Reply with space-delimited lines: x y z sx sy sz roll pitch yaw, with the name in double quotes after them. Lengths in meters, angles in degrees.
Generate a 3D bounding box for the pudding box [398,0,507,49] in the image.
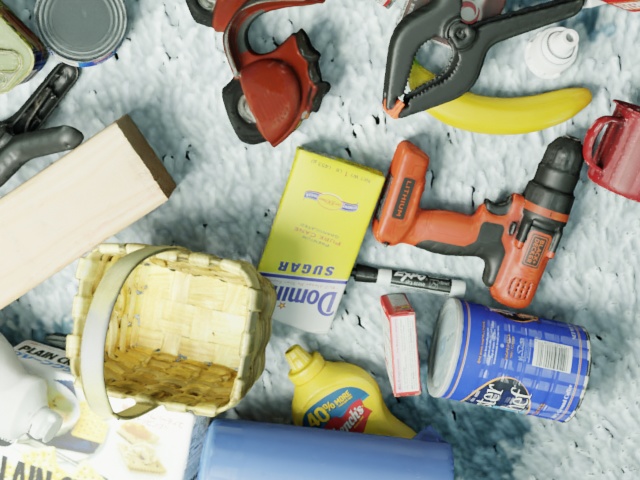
0.135 -0.243 1.034 0.090 0.039 0.113 20 102 -8 "pudding box"

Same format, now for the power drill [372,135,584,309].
0.158 -0.038 1.072 0.187 0.057 0.184 17 101 -6 "power drill"

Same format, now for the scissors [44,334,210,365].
-0.176 0.109 1.113 0.201 0.016 0.096 28 99 -8 "scissors"

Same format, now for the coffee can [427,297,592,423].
0.190 0.122 1.086 0.140 0.103 0.103 12 102 -6 "coffee can"

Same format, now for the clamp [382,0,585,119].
0.139 -0.196 1.006 0.164 0.036 0.210 29 102 -15 "clamp"

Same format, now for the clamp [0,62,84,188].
-0.290 -0.090 1.020 0.171 0.120 0.039 -40 126 11 "clamp"

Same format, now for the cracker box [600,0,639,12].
0.232 -0.312 0.946 0.213 0.072 0.164 14 94 -20 "cracker box"

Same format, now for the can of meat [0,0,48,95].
-0.309 -0.190 1.005 0.057 0.084 0.102 -42 101 7 "can of meat"

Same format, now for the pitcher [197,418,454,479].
0.003 0.253 1.032 0.243 0.149 0.145 9 107 0 "pitcher"

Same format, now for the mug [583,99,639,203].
0.307 -0.086 1.047 0.117 0.093 0.081 11 109 -30 "mug"

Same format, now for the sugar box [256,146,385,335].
-0.007 0.001 1.080 0.093 0.048 0.176 18 100 -5 "sugar box"

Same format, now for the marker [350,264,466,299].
0.091 0.042 1.107 0.121 0.020 0.020 9 102 -4 "marker"

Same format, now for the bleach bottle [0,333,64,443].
-0.349 0.106 1.034 0.251 0.068 0.103 33 104 14 "bleach bottle"

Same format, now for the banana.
0.170 -0.138 1.060 0.197 0.037 0.070 13 102 -5 "banana"

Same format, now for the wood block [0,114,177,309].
-0.252 -0.027 1.041 0.206 0.091 0.090 -32 101 5 "wood block"

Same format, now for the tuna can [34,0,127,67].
-0.228 -0.209 1.020 0.086 0.034 0.086 0 89 -9 "tuna can"

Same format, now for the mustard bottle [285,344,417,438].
0.027 0.186 1.117 0.096 0.058 0.191 -35 102 11 "mustard bottle"

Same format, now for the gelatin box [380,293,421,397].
0.083 0.107 1.094 0.030 0.073 0.089 -6 103 -2 "gelatin box"

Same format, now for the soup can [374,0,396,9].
0.040 -0.274 1.009 0.102 0.068 0.068 30 100 -8 "soup can"
